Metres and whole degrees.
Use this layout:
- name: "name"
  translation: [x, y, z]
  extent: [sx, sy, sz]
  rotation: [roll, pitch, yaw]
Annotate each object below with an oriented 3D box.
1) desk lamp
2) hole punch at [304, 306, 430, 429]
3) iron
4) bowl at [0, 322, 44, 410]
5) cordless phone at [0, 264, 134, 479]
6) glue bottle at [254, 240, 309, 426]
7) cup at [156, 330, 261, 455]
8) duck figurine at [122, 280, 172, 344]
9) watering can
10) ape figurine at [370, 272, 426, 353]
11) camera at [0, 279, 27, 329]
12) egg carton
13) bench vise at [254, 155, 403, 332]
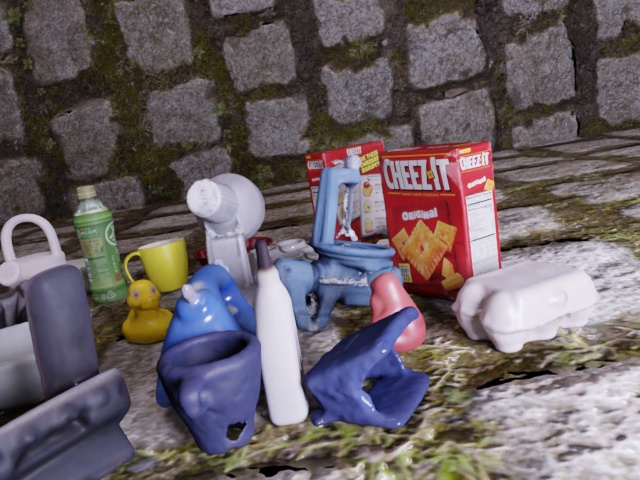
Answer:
- name: "desk lamp"
  translation: [-0.155, -0.001, 0.940]
  extent: [0.118, 0.214, 0.203]
  rotation: [-8, 12, 6]
- name: "hole punch"
  translation: [0.041, 0.115, 0.537]
  extent: [0.100, 0.091, 0.109]
  rotation: [-3, 13, 27]
- name: "iron"
  translation: [-0.119, 0.088, 0.663]
  extent: [0.118, 0.141, 0.258]
  rotation: [-9, 12, 0]
- name: "bowl"
  translation: [-0.359, 0.155, 0.689]
  extent: [0.167, 0.075, 0.167]
  rotation: [-9, 12, 2]
- name: "cordless phone"
  translation: [-0.242, 0.123, 0.482]
  extent: [0.093, 0.185, 0.148]
  rotation: [-2, 14, 29]
- name: "glue bottle"
  translation: [-0.042, 0.083, 0.548]
  extent: [0.037, 0.173, 0.078]
  rotation: [-9, 12, 1]
- name: "cup"
  translation: [-0.091, 0.142, 0.497]
  extent: [0.091, 0.095, 0.118]
  rotation: [-8, 12, 4]
- name: "duck figurine"
  translation: [-0.260, 0.100, 0.852]
  extent: [0.078, 0.086, 0.104]
  rotation: [-16, 13, -29]
- name: "watering can"
  translation: [-0.495, 0.051, 0.999]
  extent: [0.101, 0.194, 0.172]
  rotation: [-14, 13, -21]
- name: "ape figurine"
  translation: [0.081, 0.081, 0.665]
  extent: [0.075, 0.092, 0.078]
  rotation: [0, 15, 38]
- name: "camera"
  translation: [-0.438, 0.117, 0.868]
  extent: [0.143, 0.101, 0.136]
  rotation: [-16, 14, -32]
- name: "egg carton"
  translation: [0.233, 0.072, 0.651]
  extent: [0.151, 0.069, 0.107]
  rotation: [-14, 13, -23]
- name: "bench vise"
  translation: [0.015, 0.003, 0.773]
  extent: [0.208, 0.220, 0.121]
  rotation: [-19, 15, -40]
